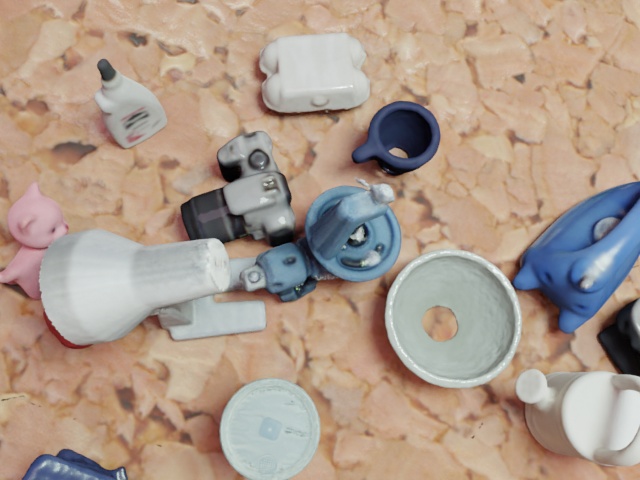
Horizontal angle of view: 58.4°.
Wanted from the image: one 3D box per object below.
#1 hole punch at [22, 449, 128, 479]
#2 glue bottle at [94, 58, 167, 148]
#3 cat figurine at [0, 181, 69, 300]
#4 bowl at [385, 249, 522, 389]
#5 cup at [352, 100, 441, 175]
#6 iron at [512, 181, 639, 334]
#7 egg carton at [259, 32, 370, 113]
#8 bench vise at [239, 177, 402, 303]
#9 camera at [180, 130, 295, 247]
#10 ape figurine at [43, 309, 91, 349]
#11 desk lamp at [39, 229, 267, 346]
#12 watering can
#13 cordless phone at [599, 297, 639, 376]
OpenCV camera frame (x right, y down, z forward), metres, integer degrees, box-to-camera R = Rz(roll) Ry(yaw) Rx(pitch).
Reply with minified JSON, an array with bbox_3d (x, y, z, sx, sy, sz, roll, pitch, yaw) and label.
[{"bbox_3d":[-0.285,0.298,0.640,0.101,0.091,0.109,24,77,4],"label":"hole punch"},{"bbox_3d":[-0.245,-0.175,0.716,0.078,0.173,0.037,-38,80,-10],"label":"glue bottle"},{"bbox_3d":[-0.351,0.000,0.697,0.067,0.118,0.128,25,77,4],"label":"cat figurine"},{"bbox_3d":[0.158,0.099,0.715,0.167,0.075,0.167,1,76,-2],"label":"bowl"},{"bbox_3d":[0.093,-0.117,0.755,0.118,0.095,0.091,-25,78,-8],"label":"cup"},{"bbox_3d":[0.369,-0.009,0.715,0.118,0.141,0.258,44,79,8],"label":"iron"},{"bbox_3d":[-0.008,-0.228,0.791,0.150,0.069,0.107,-6,76,-4],"label":"egg carton"},{"bbox_3d":[0.014,0.011,0.656,0.207,0.220,0.121,-42,81,-11],"label":"bench vise"},{"bbox_3d":[-0.110,-0.055,0.729,0.137,0.101,0.143,-18,77,-6],"label":"camera"},{"bbox_3d":[-0.298,0.091,0.690,0.078,0.092,0.076,14,76,1],"label":"ape figurine"},{"bbox_3d":[-0.170,0.051,0.642,0.203,0.213,0.118,-7,76,-4],"label":"desk lamp"},{"bbox_3d":[0.303,0.196,0.635,0.173,0.194,0.101,1,76,-2],"label":"watering can"},{"bbox_3d":[0.427,0.131,0.660,0.094,0.185,0.147,-31,79,-9],"label":"cordless phone"}]
